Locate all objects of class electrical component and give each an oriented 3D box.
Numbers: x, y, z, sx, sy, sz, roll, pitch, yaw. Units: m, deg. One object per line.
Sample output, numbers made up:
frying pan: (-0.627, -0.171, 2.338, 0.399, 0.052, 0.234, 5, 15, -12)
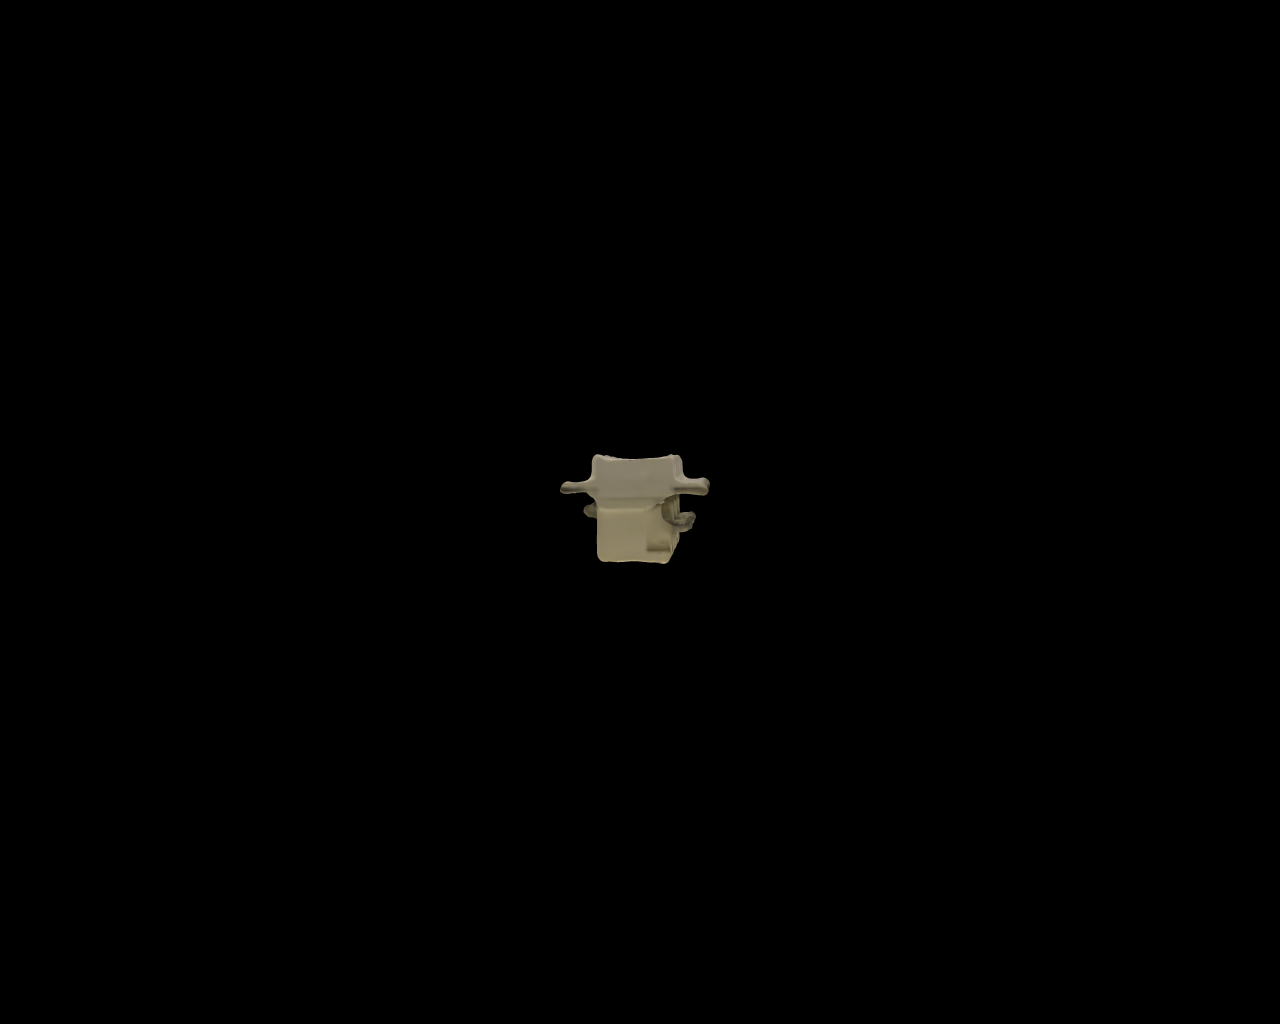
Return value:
electrical component: (0.001, -0.003, 0.650, 0.079, 0.063, 0.121, 0, 2, 4)
